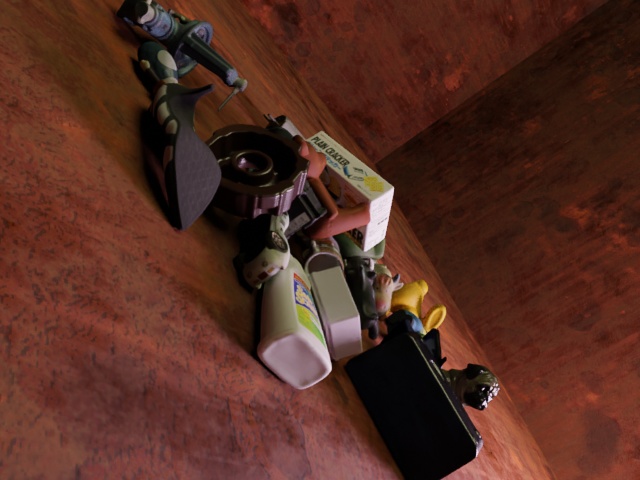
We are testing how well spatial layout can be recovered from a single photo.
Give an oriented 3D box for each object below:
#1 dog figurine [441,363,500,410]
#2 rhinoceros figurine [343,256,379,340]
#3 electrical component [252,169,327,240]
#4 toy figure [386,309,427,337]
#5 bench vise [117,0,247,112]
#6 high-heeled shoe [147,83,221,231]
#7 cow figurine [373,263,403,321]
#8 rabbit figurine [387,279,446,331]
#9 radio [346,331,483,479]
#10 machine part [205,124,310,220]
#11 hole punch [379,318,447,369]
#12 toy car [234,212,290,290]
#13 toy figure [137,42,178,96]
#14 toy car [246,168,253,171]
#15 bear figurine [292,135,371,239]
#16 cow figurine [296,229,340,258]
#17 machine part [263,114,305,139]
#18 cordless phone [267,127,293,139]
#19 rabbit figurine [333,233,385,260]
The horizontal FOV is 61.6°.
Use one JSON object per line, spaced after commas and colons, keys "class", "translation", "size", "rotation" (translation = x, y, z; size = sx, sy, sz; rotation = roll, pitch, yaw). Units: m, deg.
{"class": "dog figurine", "translation": [0.206, 0.251, 0.976], "size": [0.172, 0.190, 0.121], "rotation": [49, 15, -20]}
{"class": "rhinoceros figurine", "translation": [0.070, 0.103, 1.011], "size": [0.190, 0.073, 0.111], "rotation": [-88, 175, -59]}
{"class": "electrical component", "translation": [-0.071, -0.069, 0.930], "size": [0.134, 0.115, 0.058], "rotation": [57, 17, -6]}
{"class": "toy figure", "translation": [0.199, 0.210, 1.209], "size": [0.180, 0.089, 0.082], "rotation": [67, 5, -57]}
{"class": "bench vise", "translation": [-0.238, -0.356, 0.982], "size": [0.240, 0.129, 0.223], "rotation": [37, -5, 0]}
{"class": "high-heeled shoe", "translation": [-0.211, -0.119, 0.748], "size": [0.086, 0.145, 0.249], "rotation": [33, 54, -45]}
{"class": "cow figurine", "translation": [0.124, 0.104, 1.155], "size": [0.086, 0.127, 0.195], "rotation": [13, 18, 1]}
{"class": "rabbit figurine", "translation": [0.233, 0.194, 1.343], "size": [0.122, 0.162, 0.173], "rotation": [50, 27, -77]}
{"class": "radio", "translation": [0.155, 0.270, 0.881], "size": [0.229, 0.131, 0.073], "rotation": [60, 16, 16]}
{"class": "machine part", "translation": [-0.105, -0.105, 0.820], "size": [0.056, 0.179, 0.179], "rotation": [103, -25, -43]}
{"class": "hole punch", "translation": [0.181, 0.234, 1.083], "size": [0.092, 0.142, 0.116], "rotation": [25, 37, -18]}
{"class": "toy car", "translation": [-0.084, -0.001, 0.820], "size": [0.056, 0.073, 0.202], "rotation": [46, 17, -23]}
{"class": "toy figure", "translation": [-0.253, -0.255, 0.878], "size": [0.064, 0.057, 0.154], "rotation": [-18, 68, -31]}
{"class": "toy car", "translation": [-0.074, -0.127, 1.090], "size": [0.109, 0.103, 0.161], "rotation": [56, 16, -2]}
{"class": "bear figurine", "translation": [-0.004, -0.105, 1.003], "size": [0.120, 0.132, 0.195], "rotation": [-5, -78, 57]}
{"class": "cow figurine", "translation": [-0.001, -0.005, 1.124], "size": [0.098, 0.068, 0.167], "rotation": [49, 17, -47]}
{"class": "machine part", "translation": [-0.070, -0.246, 1.433], "size": [0.243, 0.079, 0.079], "rotation": [46, 17, -35]}
{"class": "cordless phone", "translation": [-0.096, -0.199, 1.257], "size": [0.146, 0.089, 0.184], "rotation": [48, -2, -27]}
{"class": "rabbit figurine", "translation": [0.057, -0.034, 1.247], "size": [0.159, 0.121, 0.170], "rotation": [5, 74, -21]}
